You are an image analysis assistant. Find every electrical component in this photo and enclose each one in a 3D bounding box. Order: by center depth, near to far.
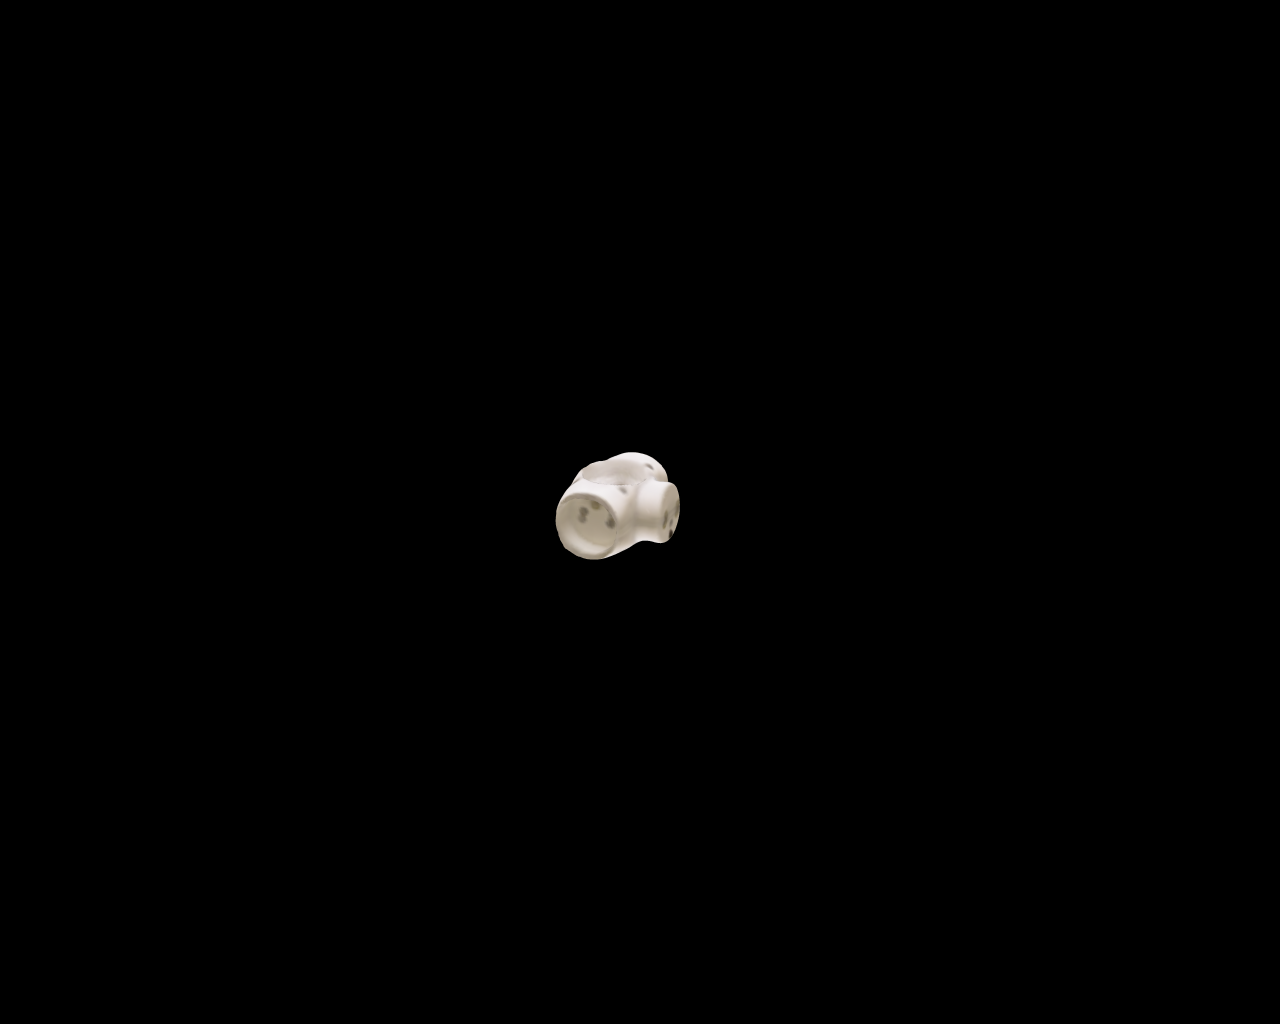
[{"bbox_3d":[0.001,-0.003,0.650,0.079,0.044,0.077,10,24,22],"label":"electrical component"}]
